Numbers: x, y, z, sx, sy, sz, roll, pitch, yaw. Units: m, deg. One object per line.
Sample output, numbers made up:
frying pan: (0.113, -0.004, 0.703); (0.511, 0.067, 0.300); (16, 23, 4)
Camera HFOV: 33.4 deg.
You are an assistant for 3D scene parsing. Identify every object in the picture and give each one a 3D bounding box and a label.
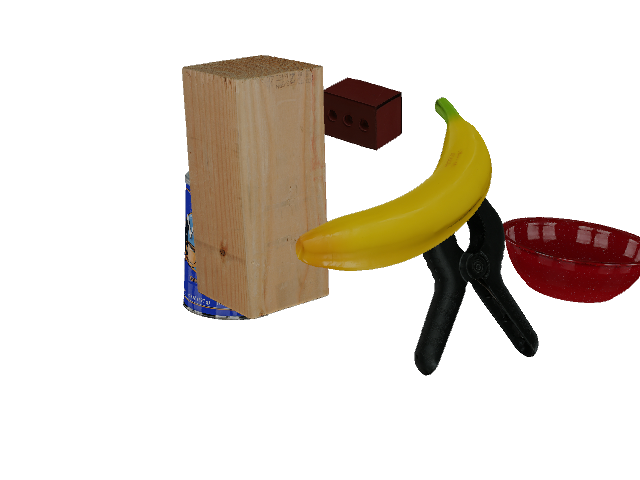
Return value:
coffee can: (-0.092, 0.000, 1.117); (0.103, 0.140, 0.103); (3, 16, -1)
clamp: (0.117, 0.031, 0.903); (0.120, 0.171, 0.039); (-16, -1, -32)
wood block: (-0.055, -0.050, 0.931); (0.090, 0.206, 0.091); (-16, 24, -36)
foam brick: (0.045, -0.141, 1.181); (0.078, 0.053, 0.051); (20, 38, 34)
banana: (0.061, -0.026, 0.677); (0.070, 0.037, 0.197); (25, 42, 19)
bowl: (0.262, 0.023, 1.103); (0.162, 0.055, 0.162); (5, 17, -2)
